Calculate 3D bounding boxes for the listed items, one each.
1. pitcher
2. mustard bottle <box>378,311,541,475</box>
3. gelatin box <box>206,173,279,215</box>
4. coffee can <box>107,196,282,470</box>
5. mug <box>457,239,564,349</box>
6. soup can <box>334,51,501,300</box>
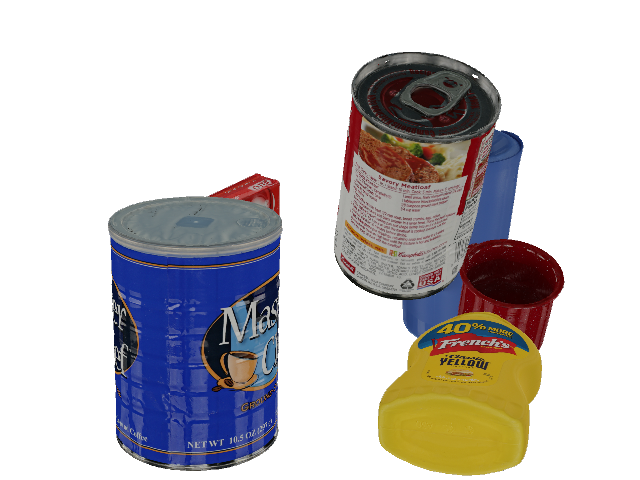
[{"bbox_3d":[0.145,-0.002,1.200,0.149,0.243,0.145,-5,27,-11],"label":"pitcher"},{"bbox_3d":[0.108,0.096,0.761,0.096,0.058,0.191,3,18,17],"label":"mustard bottle"},{"bbox_3d":[-0.066,-0.002,0.876,0.030,0.089,0.073,23,34,34],"label":"gelatin box"},{"bbox_3d":[-0.076,0.053,0.653,0.103,0.140,0.103,1,18,-1],"label":"coffee can"},{"bbox_3d":[0.162,0.052,0.979,0.093,0.081,0.117,-16,43,-21],"label":"mug"},{"bbox_3d":[0.044,-0.029,0.514,0.068,0.102,0.068,3,43,-3],"label":"soup can"}]
